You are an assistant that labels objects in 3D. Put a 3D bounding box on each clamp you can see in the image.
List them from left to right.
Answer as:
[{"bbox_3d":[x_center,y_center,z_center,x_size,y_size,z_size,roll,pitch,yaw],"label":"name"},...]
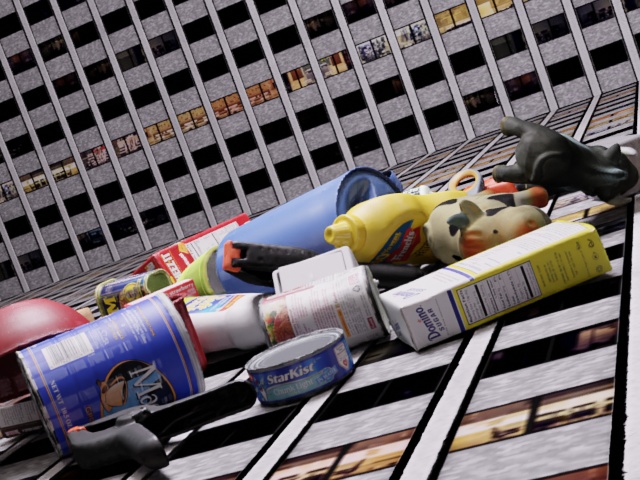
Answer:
[{"bbox_3d":[-0.143,0.153,0.828,0.172,0.039,0.120,-21,0,30],"label":"clamp"},{"bbox_3d":[-0.020,0.037,1.110,0.209,0.036,0.165,12,-19,-33],"label":"clamp"}]

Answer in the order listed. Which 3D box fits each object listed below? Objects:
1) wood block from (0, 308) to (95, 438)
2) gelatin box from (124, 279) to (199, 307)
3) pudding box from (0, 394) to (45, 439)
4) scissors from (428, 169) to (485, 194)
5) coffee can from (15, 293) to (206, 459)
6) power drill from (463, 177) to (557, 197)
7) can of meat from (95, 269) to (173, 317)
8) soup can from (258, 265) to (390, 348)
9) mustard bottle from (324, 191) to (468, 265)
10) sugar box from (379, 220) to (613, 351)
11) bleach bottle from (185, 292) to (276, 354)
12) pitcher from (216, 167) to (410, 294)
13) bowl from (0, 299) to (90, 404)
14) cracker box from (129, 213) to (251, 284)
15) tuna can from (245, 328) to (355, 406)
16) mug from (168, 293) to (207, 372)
[{"bbox_3d":[-0.347,0.159,1.209,0.091,0.090,0.205,-16,7,41],"label":"wood block"},{"bbox_3d":[-0.184,0.097,1.298,0.089,0.073,0.030,-23,7,-27],"label":"gelatin box"},{"bbox_3d":[-0.274,0.167,1.129,0.090,0.039,0.113,-17,7,25],"label":"pudding box"},{"bbox_3d":[0.190,-0.042,1.232,0.096,0.016,0.202,-48,31,-19],"label":"scissors"},{"bbox_3d":[-0.188,0.120,0.959,0.140,0.103,0.103,-23,6,-19],"label":"coffee can"},{"bbox_3d":[0.246,-0.058,1.356,0.185,0.057,0.187,-21,2,30],"label":"power drill"},{"bbox_3d":[-0.225,0.092,1.352,0.084,0.102,0.057,-15,7,29],"label":"can of meat"},{"bbox_3d":[0.004,0.069,0.951,0.102,0.068,0.068,-19,6,7],"label":"soup can"},{"bbox_3d":[0.080,-0.010,1.150,0.191,0.058,0.096,-3,-37,-42],"label":"mustard bottle"},{"bbox_3d":[0.144,0.036,0.895,0.176,0.048,0.093,-24,6,-4],"label":"sugar box"},{"bbox_3d":[-0.108,0.091,1.168,0.251,0.068,0.102,-11,8,43],"label":"bleach bottle"},{"bbox_3d":[-0.009,0.002,1.302,0.148,0.145,0.243,4,-17,-44],"label":"pitcher"},{"bbox_3d":[-0.290,0.103,1.029,0.162,0.055,0.162,-26,-16,-8],"label":"bowl"},{"bbox_3d":[-0.204,0.054,1.609,0.164,0.072,0.213,-38,-6,39],"label":"cracker box"},{"bbox_3d":[-0.016,0.103,0.871,0.086,0.034,0.086,-20,6,2],"label":"tuna can"},{"bbox_3d":[-0.166,0.110,1.081,0.093,0.081,0.117,-20,6,3],"label":"mug"}]
